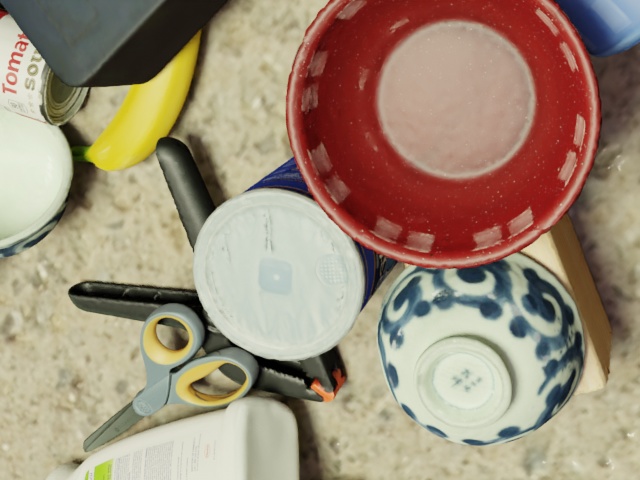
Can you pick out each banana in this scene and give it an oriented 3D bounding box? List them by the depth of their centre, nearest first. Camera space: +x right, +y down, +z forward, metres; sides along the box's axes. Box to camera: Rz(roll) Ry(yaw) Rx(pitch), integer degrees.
[{"bbox_3d":[-0.116,-0.119,0.718,0.069,0.037,0.198,32,114,7],"label":"banana"}]

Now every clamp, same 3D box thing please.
[{"bbox_3d":[-0.067,0.035,0.749,0.210,0.036,0.165,32,122,5],"label":"clamp"}]

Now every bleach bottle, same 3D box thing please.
[{"bbox_3d":[-0.131,0.184,0.794,0.251,0.068,0.102,-16,66,36],"label":"bleach bottle"}]

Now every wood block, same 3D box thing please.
[{"bbox_3d":[0.101,-0.008,0.652,0.090,0.090,0.206,-19,100,22],"label":"wood block"}]

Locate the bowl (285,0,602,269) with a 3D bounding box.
[{"bbox_3d":[0.066,-0.069,0.563,0.162,0.055,0.162,5,108,16],"label":"bowl"}]

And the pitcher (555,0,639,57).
[{"bbox_3d":[0.101,-0.210,0.563,0.243,0.144,0.149,46,123,-4],"label":"pitcher"}]

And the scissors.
[{"bbox_3d":[-0.133,0.103,0.786,0.202,0.016,0.096,-20,111,33],"label":"scissors"}]

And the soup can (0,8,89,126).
[{"bbox_3d":[-0.216,-0.124,0.733,0.102,0.068,0.068,18,112,12],"label":"soup can"}]

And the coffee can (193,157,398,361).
[{"bbox_3d":[-0.004,0.001,0.663,0.103,0.140,0.103,6,109,17],"label":"coffee can"}]
